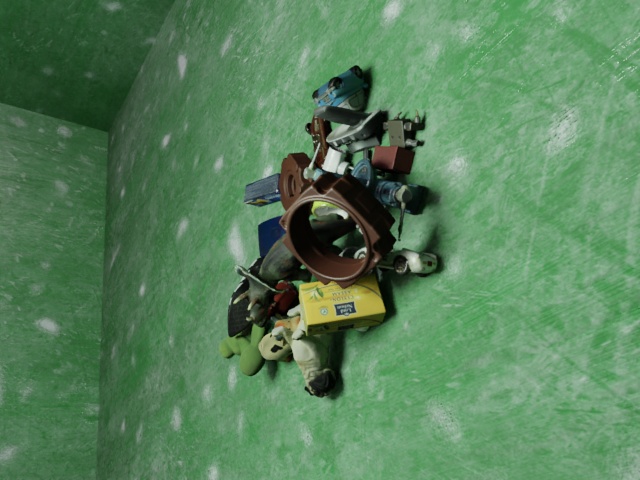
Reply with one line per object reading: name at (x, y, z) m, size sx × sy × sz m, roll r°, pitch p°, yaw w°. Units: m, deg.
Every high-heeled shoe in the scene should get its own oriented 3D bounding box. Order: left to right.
high-heeled shoe at (-0.205, 0.158, 1.521) m, size 0.248 × 0.086 × 0.145 m, roll -62°, pitch 9°, yaw -14°

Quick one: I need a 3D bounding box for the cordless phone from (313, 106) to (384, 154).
cordless phone at (0.045, -0.270, 1.265) m, size 0.147 × 0.184 × 0.088 m, roll -6°, pitch 80°, yaw 54°

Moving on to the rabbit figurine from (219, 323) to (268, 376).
rabbit figurine at (-0.179, 0.301, 1.471) m, size 0.159 × 0.121 × 0.170 m, roll -48°, pitch 25°, yaw 5°

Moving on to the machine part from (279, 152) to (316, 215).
machine part at (-0.061, -0.146, 1.448) m, size 0.179 × 0.056 × 0.179 m, roll 175°, pitch 90°, yaw -66°

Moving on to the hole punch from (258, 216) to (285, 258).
hole punch at (-0.109, -0.007, 1.489) m, size 0.116 × 0.092 × 0.142 m, roll -34°, pitch 50°, yaw 40°

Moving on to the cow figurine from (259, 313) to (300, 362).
cow figurine at (-0.090, 0.243, 1.349) m, size 0.195 × 0.127 × 0.085 m, roll -42°, pitch 51°, yaw 43°

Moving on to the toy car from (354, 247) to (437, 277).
toy car at (0.152, 0.042, 1.114) m, size 0.202 × 0.073 × 0.056 m, roll 6°, pitch 89°, yaw 55°

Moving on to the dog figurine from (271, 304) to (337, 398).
dog figurine at (0.001, 0.246, 1.245) m, size 0.172 × 0.190 × 0.121 m, roll -39°, pitch 24°, yaw -24°

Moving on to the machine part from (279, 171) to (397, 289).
machine part at (0.032, -0.016, 1.067) m, size 0.201 × 0.087 × 0.201 m, roll 46°, pitch 133°, yaw 0°

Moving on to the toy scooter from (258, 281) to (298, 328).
toy scooter at (-0.105, 0.154, 1.401) m, size 0.135 × 0.075 × 0.184 m, roll -50°, pitch -3°, yaw 10°

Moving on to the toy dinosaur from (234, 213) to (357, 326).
toy dinosaur at (-0.049, 0.028, 1.236) m, size 0.405 × 0.192 × 0.131 m, roll -44°, pitch 73°, yaw 22°

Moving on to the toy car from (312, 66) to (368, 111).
toy car at (0.060, -0.356, 1.332) m, size 0.109 × 0.162 × 0.103 m, roll -26°, pitch 103°, yaw 41°

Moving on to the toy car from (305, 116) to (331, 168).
toy car at (0.001, -0.268, 1.442) m, size 0.089 × 0.053 × 0.202 m, roll -39°, pitch 52°, yaw 46°

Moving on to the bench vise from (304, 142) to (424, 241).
bench vise at (0.086, -0.109, 1.128) m, size 0.224 × 0.240 × 0.128 m, roll -124°, pitch 50°, yaw -65°

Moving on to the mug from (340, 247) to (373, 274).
mug at (0.052, 0.074, 1.226) m, size 0.107 × 0.109 × 0.081 m, roll 129°, pitch 137°, yaw -52°

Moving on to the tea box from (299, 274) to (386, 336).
tea box at (0.045, 0.138, 1.148) m, size 0.068 × 0.170 × 0.098 m, roll 97°, pitch 162°, yaw -57°

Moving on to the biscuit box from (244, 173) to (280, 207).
biscuit box at (-0.155, -0.147, 1.615) m, size 0.203 × 0.059 × 0.062 m, roll -9°, pitch 72°, yaw 54°

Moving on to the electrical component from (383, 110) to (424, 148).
electrical component at (0.185, -0.243, 1.185) m, size 0.102 × 0.045 × 0.078 m, roll 9°, pitch 116°, yaw 58°
